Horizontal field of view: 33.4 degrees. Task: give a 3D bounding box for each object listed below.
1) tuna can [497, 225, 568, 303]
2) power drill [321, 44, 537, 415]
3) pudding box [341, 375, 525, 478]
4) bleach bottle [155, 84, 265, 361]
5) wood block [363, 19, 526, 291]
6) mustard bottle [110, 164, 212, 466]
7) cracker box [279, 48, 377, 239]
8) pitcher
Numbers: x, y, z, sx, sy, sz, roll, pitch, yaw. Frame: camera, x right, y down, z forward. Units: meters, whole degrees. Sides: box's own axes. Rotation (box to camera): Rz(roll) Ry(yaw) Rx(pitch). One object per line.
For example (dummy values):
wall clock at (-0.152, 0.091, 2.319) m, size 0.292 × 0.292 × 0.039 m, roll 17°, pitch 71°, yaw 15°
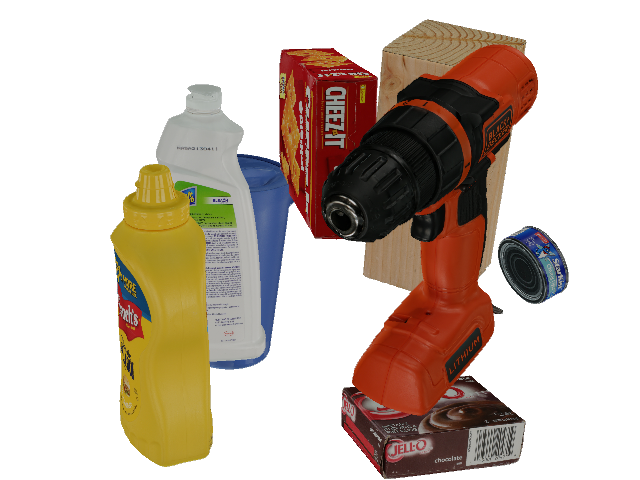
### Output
tuna can at (0.242, 0.029, 1.221) m, size 0.033 × 0.086 × 0.086 m, roll -27°, pitch 10°, yaw -20°
power drill at (0.058, 0.003, 0.585) m, size 0.057 × 0.188 × 0.184 m, roll 24°, pitch 41°, yaw 26°
pudding box at (0.082, 0.137, 0.798) m, size 0.113 × 0.039 × 0.090 m, roll -1°, pitch 16°, yaw -19°
bleach bottle at (-0.098, -0.015, 0.965) m, size 0.102 × 0.251 × 0.068 m, roll -1°, pitch 22°, yaw -10°
wood block at (0.100, -0.064, 0.882) m, size 0.091 × 0.206 × 0.090 m, roll 17°, pitch 33°, yaw 22°
mustard bottle at (-0.103, 0.043, 0.690) m, size 0.058 × 0.192 × 0.096 m, roll -8°, pitch 26°, yaw -21°
cracker box at (0.004, -0.110, 1.138) m, size 0.072 × 0.164 × 0.214 m, roll -3°, pitch 18°, yaw -9°
pitcher at (-0.117, 0.025, 1.268) m, size 0.149 × 0.243 × 0.144 m, roll 20°, pitch 27°, yaw 32°
